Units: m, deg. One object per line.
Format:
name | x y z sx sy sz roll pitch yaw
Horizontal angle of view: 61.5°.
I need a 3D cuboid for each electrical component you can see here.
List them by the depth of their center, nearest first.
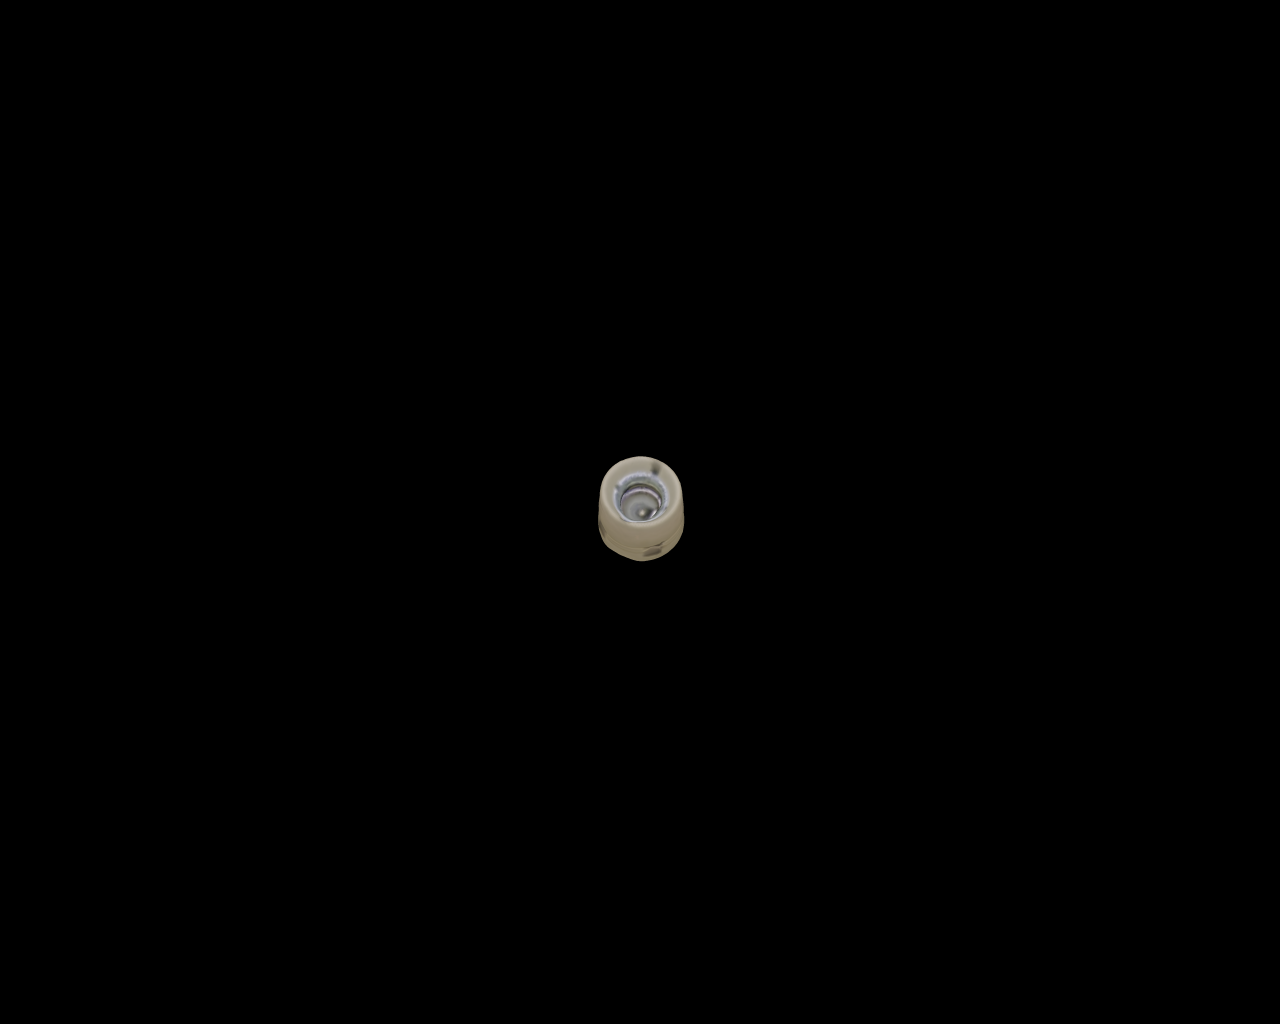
electrical component | 0.001 -0.003 0.650 0.055 0.055 0.047 0 -25 0
